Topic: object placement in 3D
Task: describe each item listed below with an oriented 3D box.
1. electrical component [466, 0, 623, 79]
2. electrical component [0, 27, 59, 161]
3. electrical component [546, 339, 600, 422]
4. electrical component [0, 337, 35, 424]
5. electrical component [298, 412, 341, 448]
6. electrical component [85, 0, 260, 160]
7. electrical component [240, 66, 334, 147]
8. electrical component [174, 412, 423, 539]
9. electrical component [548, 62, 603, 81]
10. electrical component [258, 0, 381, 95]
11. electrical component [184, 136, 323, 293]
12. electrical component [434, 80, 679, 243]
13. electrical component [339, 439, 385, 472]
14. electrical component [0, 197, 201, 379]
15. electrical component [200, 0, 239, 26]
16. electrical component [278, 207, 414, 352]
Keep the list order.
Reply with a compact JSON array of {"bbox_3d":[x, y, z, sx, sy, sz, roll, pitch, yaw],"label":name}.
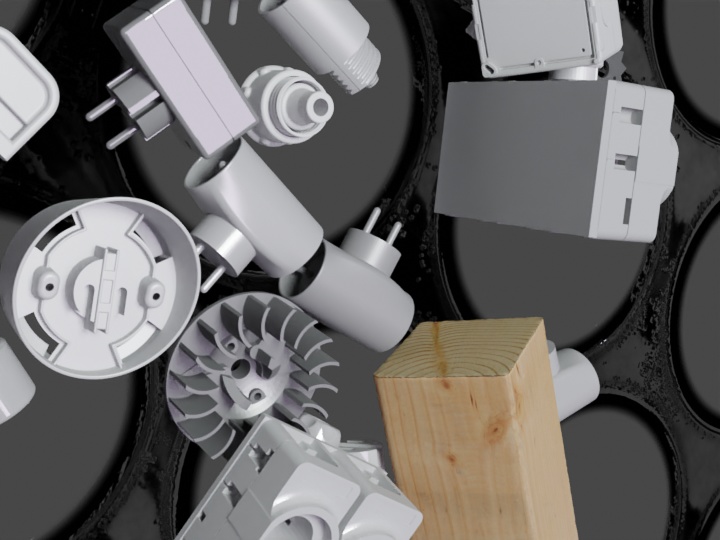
[{"bbox_3d":[0.117,-0.164,0.700,0.061,0.096,0.061,-36,119,-54],"label":"electrical component"},{"bbox_3d":[-0.200,-0.071,0.520,0.095,0.059,0.053,-50,120,-16],"label":"electrical component"},{"bbox_3d":[0.124,0.075,0.765,0.077,0.044,0.079,-26,111,-27],"label":"electrical component"},{"bbox_3d":[-0.200,0.046,0.551,0.040,0.040,0.078,-36,115,-23],"label":"electrical component"},{"bbox_3d":[-0.038,0.122,0.673,0.035,0.035,0.061,31,83,-33],"label":"electrical component"},{"bbox_3d":[-0.112,-0.096,0.583,0.076,0.047,0.083,-38,118,-11],"label":"electrical component"},{"bbox_3d":[-0.038,-0.094,0.620,0.048,0.062,0.048,-6,101,-32],"label":"electrical component"},{"bbox_3d":[-0.059,0.191,0.625,0.105,0.060,0.186,32,94,-38],"label":"electrical component"},{"bbox_3d":[0.149,-0.142,0.747,0.040,0.040,0.078,-3,100,-33],"label":"electrical component"},{"bbox_3d":[-0.017,-0.139,0.638,0.081,0.043,0.043,44,74,-31],"label":"electrical component"},{"bbox_3d":[-0.072,-0.023,0.621,0.079,0.043,0.077,-51,120,-16],"label":"electrical component"},{"bbox_3d":[0.119,-0.070,0.674,0.062,0.150,0.089,3,97,-32],"label":"electrical component"},{"bbox_3d":[-0.001,0.137,0.698,0.040,0.040,0.046,-6,96,-32],"label":"electrical component"},{"bbox_3d":[-0.139,0.008,0.570,0.099,0.064,0.099,-6,101,-32],"label":"electrical component"},{"bbox_3d":[-0.074,-0.174,0.593,0.077,0.044,0.079,-10,120,-42],"label":"electrical component"},{"bbox_3d":[0.000,0.000,0.671,0.077,0.044,0.079,33,80,-32],"label":"electrical component"}]
